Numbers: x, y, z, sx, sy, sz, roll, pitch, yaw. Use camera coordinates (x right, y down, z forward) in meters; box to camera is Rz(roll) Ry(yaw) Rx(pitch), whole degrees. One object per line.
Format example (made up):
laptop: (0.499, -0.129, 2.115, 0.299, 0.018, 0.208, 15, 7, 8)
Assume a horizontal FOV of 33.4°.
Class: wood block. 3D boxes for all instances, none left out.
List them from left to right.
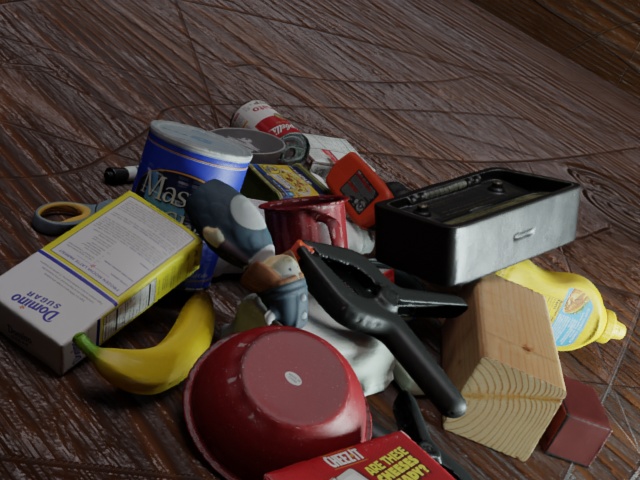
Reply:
wood block: (0.183, 0.120, 1.095, 0.091, 0.090, 0.206, 23, 23, -3)

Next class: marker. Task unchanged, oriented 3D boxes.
marker: (-0.204, -0.079, 1.245, 0.020, 0.020, 0.120, 36, 26, 27)

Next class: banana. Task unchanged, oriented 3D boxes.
banana: (-0.131, 0.090, 0.904, 0.197, 0.037, 0.069, -18, 91, -67)

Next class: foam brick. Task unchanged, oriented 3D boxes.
foam brick: (0.251, 0.181, 1.076, 0.051, 0.053, 0.078, 19, 25, -10)

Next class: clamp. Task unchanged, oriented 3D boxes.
clamp: (0.061, 0.060, 1.006, 0.210, 0.036, 0.164, 36, 30, -7)
clamp: (0.073, 0.187, 0.911, 0.120, 0.039, 0.172, 4, 30, -36)

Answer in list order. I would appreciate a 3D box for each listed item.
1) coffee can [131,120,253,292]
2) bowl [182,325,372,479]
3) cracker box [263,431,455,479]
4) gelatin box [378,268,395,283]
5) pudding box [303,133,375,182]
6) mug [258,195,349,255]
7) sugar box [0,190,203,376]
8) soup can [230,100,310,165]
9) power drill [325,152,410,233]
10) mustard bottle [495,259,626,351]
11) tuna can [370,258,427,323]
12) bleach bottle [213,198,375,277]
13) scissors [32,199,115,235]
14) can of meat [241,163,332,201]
coffee can: (-0.135, -0.034, 1.037, 0.102, 0.140, 0.103, 18, 13, -4)
bowl: (-0.026, 0.125, 0.858, 0.162, 0.055, 0.162, 11, 48, -12)
cracker box: (0.071, 0.241, 0.756, 0.214, 0.072, 0.163, 38, 26, 32)
gelatin box: (0.026, 0.050, 1.131, 0.089, 0.030, 0.073, 3, 12, 28)
pudding box: (0.008, -0.111, 1.492, 0.113, 0.039, 0.090, 6, 30, -38)
mug: (-0.007, 0.001, 1.074, 0.093, 0.081, 0.117, -10, 9, -28)
sugar box: (-0.191, 0.033, 0.917, 0.093, 0.048, 0.176, 32, 48, 20)
soup can: (-0.069, -0.138, 1.439, 0.068, 0.069, 0.102, 2, 31, -41)
power drill: (0.090, -0.039, 1.318, 0.187, 0.057, 0.185, 29, 17, -46)
mustard bottle: (0.273, 0.080, 1.256, 0.191, 0.096, 0.058, 19, 23, -11)
tuna can: (0.076, 0.057, 1.199, 0.086, 0.034, 0.086, 20, 23, -9)
bleach bottle: (-0.033, -0.001, 1.187, 0.250, 0.068, 0.103, 5, 30, -41)
scissors: (-0.212, -0.022, 1.122, 0.096, 0.016, 0.201, 36, 26, 24)
can of meat: (-0.045, -0.052, 1.291, 0.083, 0.057, 0.102, 0, 33, -40)
